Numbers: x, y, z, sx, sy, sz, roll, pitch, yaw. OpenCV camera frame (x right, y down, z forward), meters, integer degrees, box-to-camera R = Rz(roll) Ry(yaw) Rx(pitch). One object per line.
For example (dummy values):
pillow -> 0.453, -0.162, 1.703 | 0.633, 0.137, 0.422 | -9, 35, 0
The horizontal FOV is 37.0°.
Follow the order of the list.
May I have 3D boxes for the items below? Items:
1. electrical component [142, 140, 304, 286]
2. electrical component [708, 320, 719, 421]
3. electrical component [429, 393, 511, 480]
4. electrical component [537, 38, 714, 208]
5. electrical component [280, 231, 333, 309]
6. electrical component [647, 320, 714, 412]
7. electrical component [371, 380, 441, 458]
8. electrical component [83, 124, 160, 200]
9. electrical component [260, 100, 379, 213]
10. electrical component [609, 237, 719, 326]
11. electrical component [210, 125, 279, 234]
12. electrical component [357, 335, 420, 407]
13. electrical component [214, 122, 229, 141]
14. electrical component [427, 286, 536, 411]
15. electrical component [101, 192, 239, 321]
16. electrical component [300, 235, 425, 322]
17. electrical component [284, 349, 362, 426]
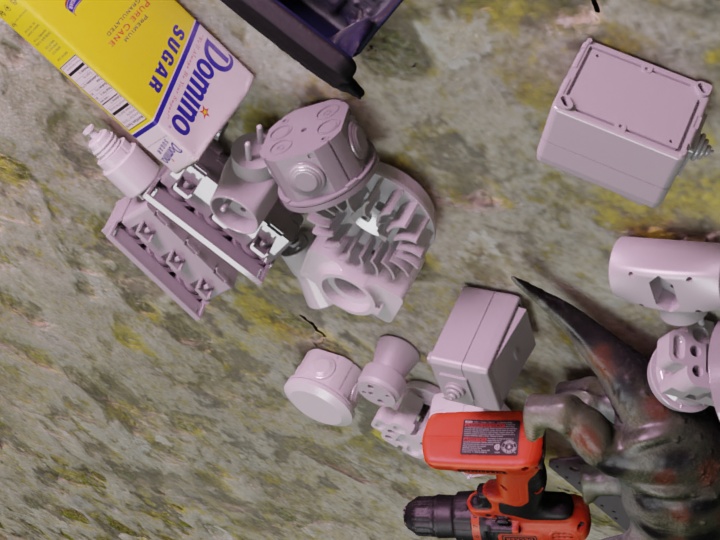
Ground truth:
electrical component -> -0.114, -0.055, 0.920 | 0.121, 0.078, 0.063 | 38, 127, -15
electrical component -> 0.293, 0.076, 0.731 | 0.060, 0.108, 0.108 | -19, 125, 45
electrical component -> 0.117, 0.158, 1.043 | 0.062, 0.061, 0.096 | -17, 134, 34
electrical component -> 0.162, -0.082, 0.644 | 0.096, 0.061, 0.061 | 24, 150, 10
electrical component -> -0.043, -0.003, 0.964 | 0.044, 0.044, 0.065 | 0, 134, 41
electrical component -> 0.252, 0.074, 0.805 | 0.078, 0.058, 0.057 | 14, 154, -10
electrical component -> 0.059, 0.149, 1.087 | 0.078, 0.057, 0.058 | 30, 150, 0
electrical component -> -0.216, -0.099, 0.965 | 0.040, 0.040, 0.078 | -11, 132, 48
electrical component -> -0.031, -0.084, 0.793 | 0.080, 0.080, 0.051 | 3, 135, 38
electrical component -> 0.223, 0.013, 0.753 | 0.077, 0.043, 0.079 | 6, 142, 35
electrical component -> -0.082, -0.081, 0.842 | 0.044, 0.077, 0.079 | 22, 148, 12
electrical component -> 0.027, 0.098, 1.039 | 0.045, 0.055, 0.045 | 22, 149, 14
electrical component -> -0.136, -0.125, 0.855 | 0.062, 0.043, 0.043 | 30, 150, -2
electrical component -> 0.102, 0.071, 0.893 | 0.061, 0.096, 0.061 | 10, 145, 28
electrical component -> -0.175, -0.022, 1.021 | 0.063, 0.078, 0.121 | -26, 122, 30
electrical component -> 0.000, 0.000, 0.914 | 0.089, 0.055, 0.050 | 29, 150, 2
electrical component -> -0.036, 0.125, 1.138 | 0.080, 0.051, 0.080 | 22, 149, 14
